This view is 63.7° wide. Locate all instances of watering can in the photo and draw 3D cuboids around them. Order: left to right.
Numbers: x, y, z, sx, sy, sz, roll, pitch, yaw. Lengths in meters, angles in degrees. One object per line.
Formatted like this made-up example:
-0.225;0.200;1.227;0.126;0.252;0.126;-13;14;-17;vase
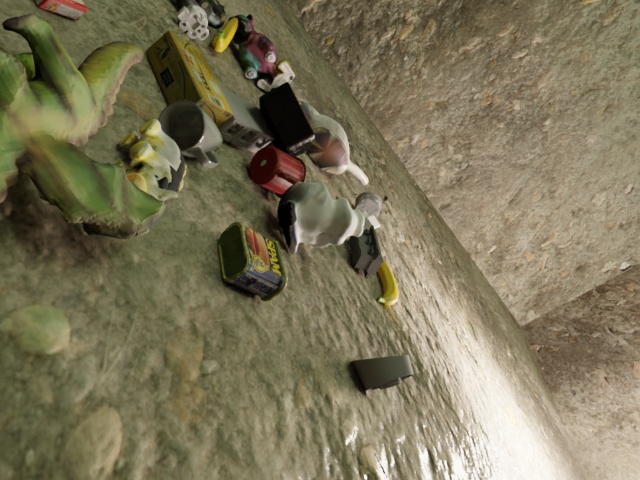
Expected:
0.051;-0.266;1.557;0.343;0.103;0.229;49;20;-21;watering can

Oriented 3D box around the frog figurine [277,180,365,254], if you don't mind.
0.003;-0.050;0.998;0.160;0.135;0.124;-12;18;-22;frog figurine

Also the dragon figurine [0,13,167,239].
-0.255;-0.104;0.537;0.242;0.121;0.417;58;29;-7;dragon figurine
